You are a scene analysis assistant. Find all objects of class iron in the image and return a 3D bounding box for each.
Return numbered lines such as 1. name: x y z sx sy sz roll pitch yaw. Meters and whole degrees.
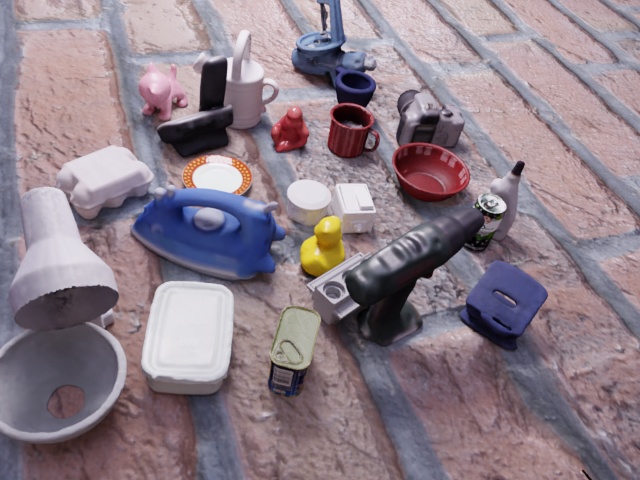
1. iron: -0.185 -0.032 0.921 0.258 0.141 0.118 12 46 0

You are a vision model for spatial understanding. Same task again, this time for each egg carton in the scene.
1. egg carton: -0.375 -0.103 0.999 0.107 0.069 0.151 38 51 23

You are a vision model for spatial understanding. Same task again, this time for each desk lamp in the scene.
1. desk lamp: -0.342 0.049 0.760 0.118 0.213 0.202 -14 51 -24

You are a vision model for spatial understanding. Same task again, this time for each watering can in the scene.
1. watering can: -0.172 -0.336 1.178 0.173 0.194 0.100 -2 47 -14

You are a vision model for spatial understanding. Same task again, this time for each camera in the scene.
1. camera: 0.236 -0.284 1.281 0.143 0.101 0.136 -2 47 -14

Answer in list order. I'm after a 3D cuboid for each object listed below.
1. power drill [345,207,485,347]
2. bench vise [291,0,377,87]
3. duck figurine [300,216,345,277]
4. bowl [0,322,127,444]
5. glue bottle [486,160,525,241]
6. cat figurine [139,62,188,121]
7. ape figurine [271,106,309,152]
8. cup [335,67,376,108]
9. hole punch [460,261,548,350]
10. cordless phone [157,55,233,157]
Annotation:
1. power drill: 0.131 0.059 0.855 0.230 0.208 0.075 -23 55 -30
2. bench vise: 0.041 -0.473 1.337 0.207 0.220 0.121 13 46 1
3. duck figurine: 0.009 0.003 0.968 0.077 0.086 0.105 20 46 8
4. bowl: -0.329 0.189 0.726 0.167 0.075 0.167 6 46 -6
5. glue bottle: 0.336 -0.078 1.055 0.078 0.173 0.037 27 47 14
6. cat figurine: -0.327 -0.314 1.177 0.067 0.118 0.128 20 46 8
7. ape figurine: -0.058 -0.233 1.175 0.077 0.092 0.076 19 46 6
8. cup: 0.065 -0.326 1.289 0.092 0.095 0.117 -22 54 -29
9. hole punch: 0.299 0.105 0.929 0.108 0.091 0.101 34 49 20
10. cordless phone: -0.238 -0.265 1.102 0.148 0.185 0.094 -29 58 -33
